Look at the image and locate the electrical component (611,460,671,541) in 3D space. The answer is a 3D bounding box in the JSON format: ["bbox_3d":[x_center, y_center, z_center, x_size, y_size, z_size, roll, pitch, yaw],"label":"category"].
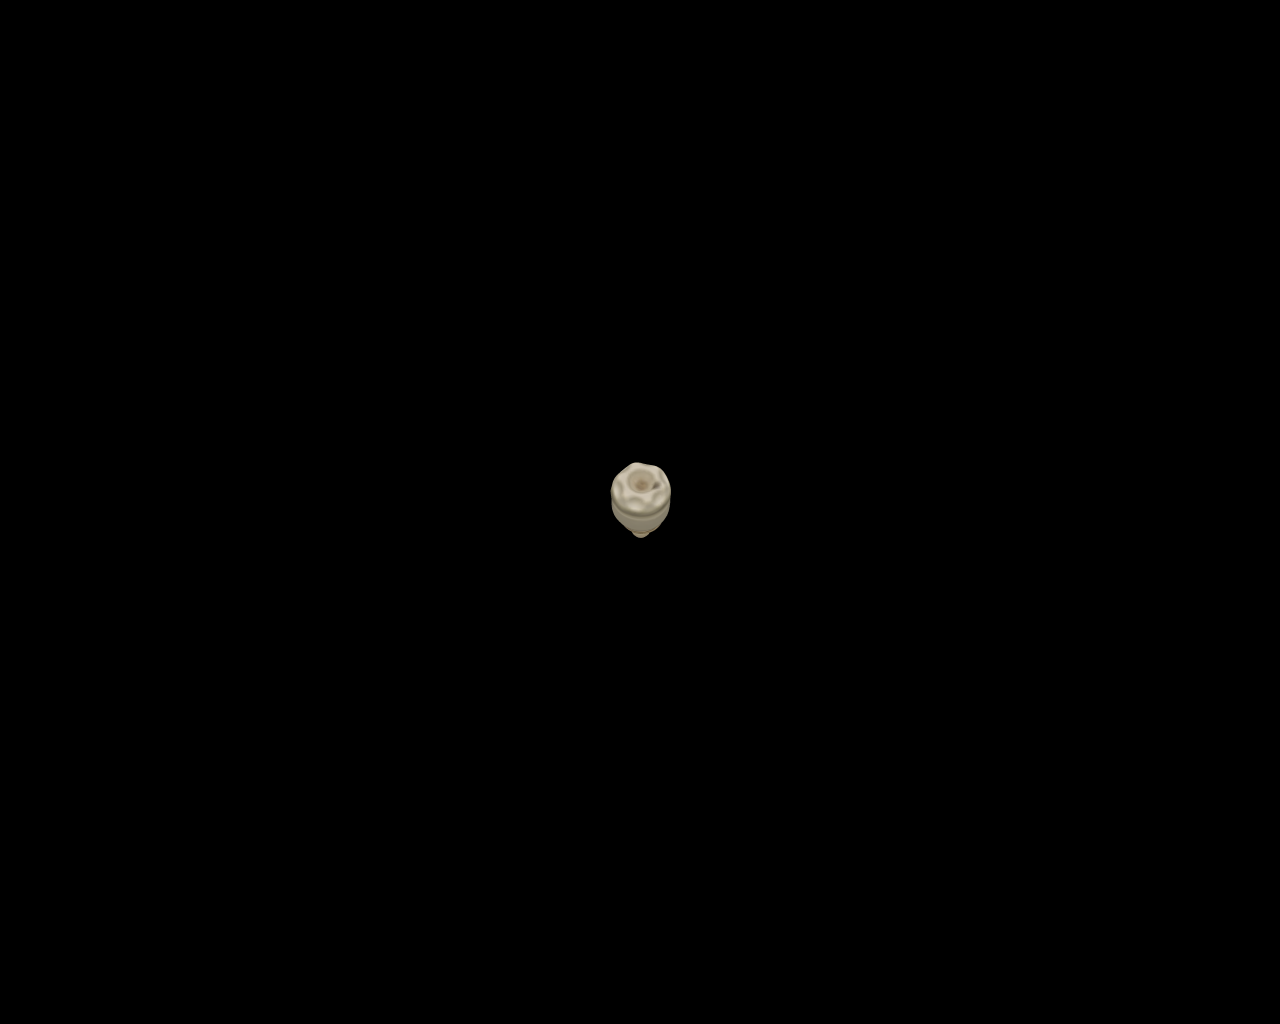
[{"bbox_3d":[0.001,-0.003,0.650,0.035,0.035,0.061,0,-32,0],"label":"electrical component"}]
